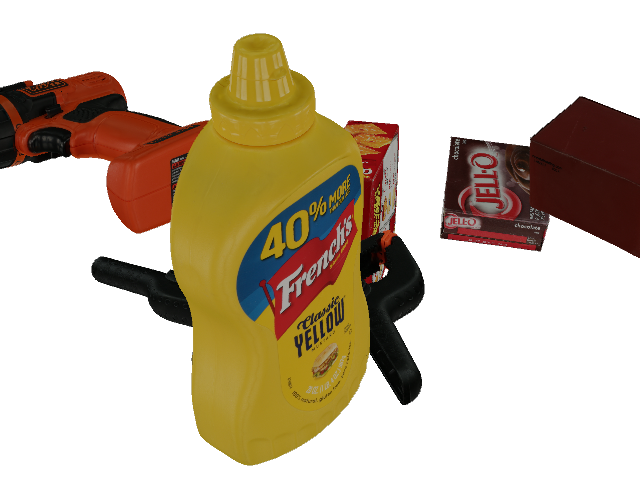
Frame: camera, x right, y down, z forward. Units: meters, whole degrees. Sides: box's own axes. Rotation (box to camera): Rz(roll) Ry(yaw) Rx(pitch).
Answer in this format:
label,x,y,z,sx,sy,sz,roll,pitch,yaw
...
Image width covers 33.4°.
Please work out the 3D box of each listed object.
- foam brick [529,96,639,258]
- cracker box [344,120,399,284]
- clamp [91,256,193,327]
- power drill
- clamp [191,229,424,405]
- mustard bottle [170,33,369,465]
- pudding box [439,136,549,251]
label,x,y,z,sx,sy,sz,roll,pitch,yaw
foam brick,0.164,-0.037,0.603,0.051,0.053,0.078,-37,49,-27
cracker box,0.039,-0.029,1.202,0.072,0.164,0.213,6,22,10
clamp,-0.126,0.042,1.011,0.120,0.039,0.172,-18,31,-37
power drill,-0.165,-0.063,0.724,0.188,0.057,0.184,22,34,33
clamp,0.010,0.050,0.785,0.165,0.036,0.209,2,27,16
mustard bottle,-0.020,0.002,0.455,0.058,0.192,0.096,27,47,33
pudding box,0.155,-0.043,0.951,0.090,0.039,0.113,8,39,4
